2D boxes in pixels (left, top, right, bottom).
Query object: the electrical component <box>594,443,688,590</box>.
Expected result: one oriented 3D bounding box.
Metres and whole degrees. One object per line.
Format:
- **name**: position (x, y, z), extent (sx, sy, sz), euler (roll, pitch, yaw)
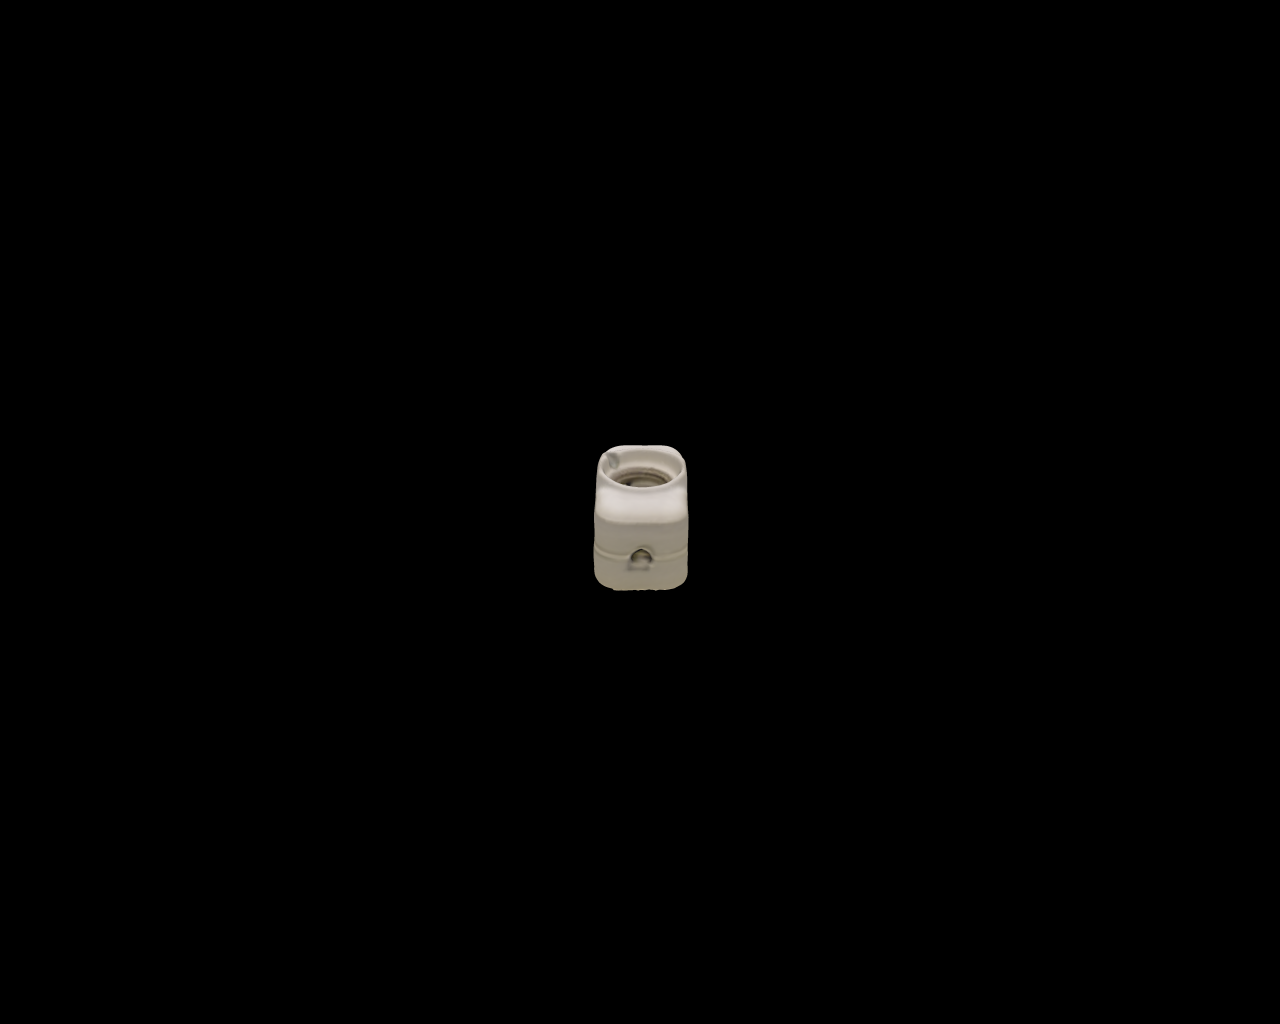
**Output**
- **electrical component**: position (0.001, -0.003, 0.650), extent (0.054, 0.059, 0.095), euler (0, 29, 0)
